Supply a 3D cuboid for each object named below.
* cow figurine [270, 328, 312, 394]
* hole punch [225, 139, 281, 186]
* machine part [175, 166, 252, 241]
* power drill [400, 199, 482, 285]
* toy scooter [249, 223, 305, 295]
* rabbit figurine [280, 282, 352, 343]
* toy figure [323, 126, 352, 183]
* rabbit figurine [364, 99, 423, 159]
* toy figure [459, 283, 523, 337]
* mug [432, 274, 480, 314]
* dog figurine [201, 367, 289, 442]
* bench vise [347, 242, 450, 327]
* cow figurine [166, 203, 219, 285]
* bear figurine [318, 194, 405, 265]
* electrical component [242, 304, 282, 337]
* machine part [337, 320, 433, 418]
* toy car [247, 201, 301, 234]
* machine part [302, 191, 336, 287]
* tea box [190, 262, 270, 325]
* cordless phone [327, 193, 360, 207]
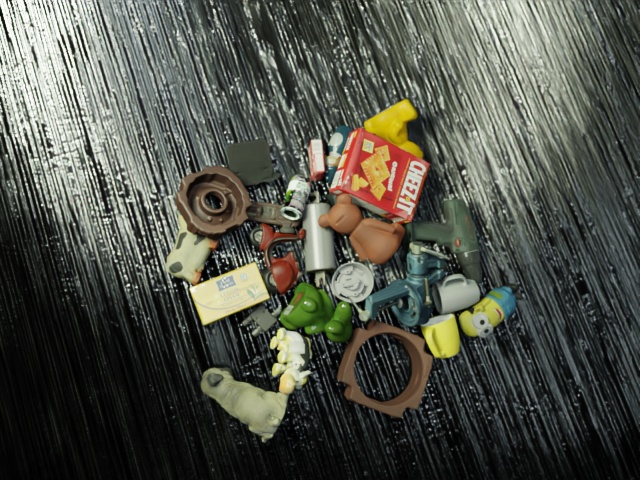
[{"bbox_3d":[-0.059,0.289,1.255,0.098,0.068,0.167,16,37,-23],"label":"cow figurine"},{"bbox_3d":[-0.181,-0.199,1.369,0.142,0.092,0.115,-11,110,-13],"label":"hole punch"},{"bbox_3d":[-0.253,-0.088,1.274,0.179,0.056,0.179,9,67,-22],"label":"machine part"},{"bbox_3d":[0.314,0.010,1.393,0.207,0.086,0.232,-4,83,-5],"label":"power drill"},{"bbox_3d":[-0.088,0.038,1.320,0.135,0.075,0.183,-18,91,-5],"label":"toy scooter"},{"bbox_3d":[0.017,0.182,1.292,0.170,0.159,0.121,35,66,-16],"label":"rabbit figurine"},{"bbox_3d":[0.042,-0.225,1.412,0.057,0.064,0.154,29,71,-27],"label":"toy figure"},{"bbox_3d":[0.204,-0.262,1.417,0.162,0.122,0.173,-36,105,-11],"label":"rabbit figurine"},{"bbox_3d":[0.437,0.181,1.376,0.180,0.089,0.082,-36,84,-22],"label":"toy figure"},{"bbox_3d":[0.347,0.128,1.359,0.107,0.081,0.109,-10,122,-6],"label":"mug"},{"bbox_3d":[-0.180,0.358,1.209,0.190,0.172,0.121,29,65,-9],"label":"dog figurine"},{"bbox_3d":[0.195,0.123,1.280,0.241,0.223,0.129,-19,39,-26],"label":"bench vise"},{"bbox_3d":[-0.312,-0.001,1.305,0.127,0.085,0.195,24,77,-9],"label":"cow figurine"},{"bbox_3d":[0.101,-0.029,1.324,0.196,0.132,0.120,38,109,-1],"label":"bear figurine"},{"bbox_3d":[-0.141,0.190,1.320,0.094,0.021,0.063,-42,87,-13],"label":"electrical component"},{"bbox_3d":[0.156,0.311,1.307,0.201,0.087,0.201,21,75,-4],"label":"machine part"},{"bbox_3d":[-0.146,-0.069,1.357,0.202,0.053,0.089,10,81,-8],"label":"toy car"},{"bbox_3d":[-0.003,-0.004,1.350,0.079,0.079,0.243,-1,79,-9],"label":"machine part"},{"bbox_3d":[-0.217,0.131,1.297,0.170,0.068,0.098,-23,84,-11],"label":"tea box"},{"bbox_3d":[0.124,-0.099,1.388,0.184,0.089,0.146,39,76,-4],"label":"cordless phone"}]
